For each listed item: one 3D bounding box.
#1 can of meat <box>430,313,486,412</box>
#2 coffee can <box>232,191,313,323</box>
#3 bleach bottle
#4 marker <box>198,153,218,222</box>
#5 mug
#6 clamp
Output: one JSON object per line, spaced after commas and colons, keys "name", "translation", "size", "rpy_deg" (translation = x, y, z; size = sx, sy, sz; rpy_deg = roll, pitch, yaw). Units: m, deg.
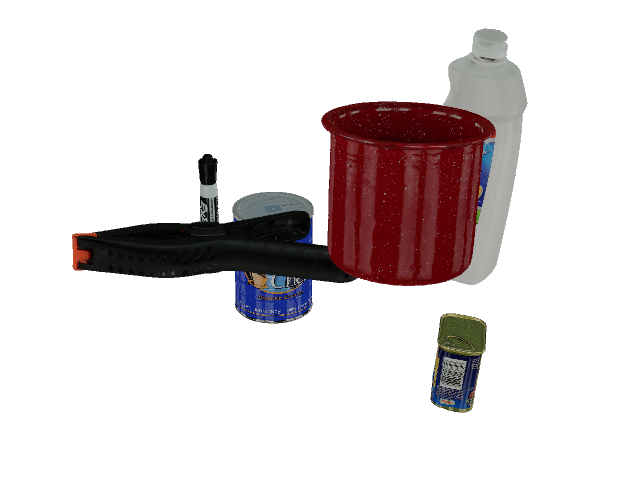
{"name": "can of meat", "translation": [0.166, 0.149, 1.297], "size": [0.057, 0.084, 0.102], "rpy_deg": [9, 21, 6]}
{"name": "coffee can", "translation": [-0.060, 0.021, 1.373], "size": [0.103, 0.140, 0.103], "rpy_deg": [0, 26, 0]}
{"name": "bleach bottle", "translation": [0.136, -0.082, 1.013], "size": [0.103, 0.251, 0.068], "rpy_deg": [23, 40, 25]}
{"name": "marker", "translation": [-0.110, -0.028, 1.057], "size": [0.020, 0.121, 0.020], "rpy_deg": [1, 27, -1]}
{"name": "mug", "translation": [0.049, -0.030, 0.597], "size": [0.093, 0.081, 0.117], "rpy_deg": [8, 22, 14]}
{"name": "clamp", "translation": [-0.079, 0.007, 0.810], "size": [0.209, 0.036, 0.165], "rpy_deg": [-3, 13, -21]}
